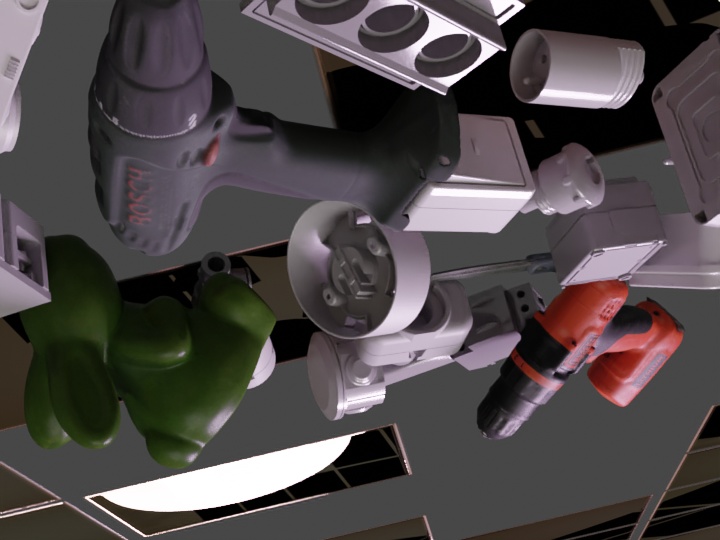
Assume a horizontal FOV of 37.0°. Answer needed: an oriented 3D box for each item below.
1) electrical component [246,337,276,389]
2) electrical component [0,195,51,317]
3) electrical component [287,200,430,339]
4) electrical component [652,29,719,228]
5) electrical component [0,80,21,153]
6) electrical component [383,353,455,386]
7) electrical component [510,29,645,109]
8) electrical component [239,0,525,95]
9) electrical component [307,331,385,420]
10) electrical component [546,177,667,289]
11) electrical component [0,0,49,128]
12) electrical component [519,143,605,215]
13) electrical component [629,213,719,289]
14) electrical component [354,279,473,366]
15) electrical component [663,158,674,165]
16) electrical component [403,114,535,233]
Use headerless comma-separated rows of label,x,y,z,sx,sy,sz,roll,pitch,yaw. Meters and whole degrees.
electrical component,-0.101,0.066,0.903,0.055,0.055,0.047,-10,150,-5
electrical component,-0.265,-0.022,0.642,0.089,0.061,0.150,-17,154,9
electrical component,0.000,0.000,0.773,0.064,0.099,0.099,4,150,-43
electrical component,0.245,-0.087,0.686,0.057,0.113,0.078,6,149,-28
electrical component,-0.210,-0.085,0.561,0.055,0.045,0.045,3,150,-30
electrical component,0.039,0.071,0.988,0.077,0.043,0.079,-22,153,17
electrical component,0.137,-0.120,0.650,0.081,0.043,0.043,0,151,-25
electrical component,0.011,-0.140,0.529,0.121,0.063,0.079,15,143,-43
electrical component,-0.014,0.092,0.966,0.051,0.080,0.080,-9,154,-19
electrical component,0.188,-0.028,0.846,0.062,0.061,0.096,-7,161,-11
electrical component,-0.194,-0.105,0.470,0.048,0.099,0.100,24,-176,43
electrical component,0.141,-0.060,0.773,0.062,0.048,0.048,-24,153,36
electrical component,0.270,-0.016,0.850,0.078,0.057,0.113,-2,-179,-20
electrical component,0.045,0.042,0.921,0.095,0.053,0.059,-7,154,-12
electrical component,0.255,-0.084,0.772,0.076,0.047,0.083,-3,152,-20
electrical component,0.070,-0.066,0.708,0.096,0.061,0.061,0,151,-25
